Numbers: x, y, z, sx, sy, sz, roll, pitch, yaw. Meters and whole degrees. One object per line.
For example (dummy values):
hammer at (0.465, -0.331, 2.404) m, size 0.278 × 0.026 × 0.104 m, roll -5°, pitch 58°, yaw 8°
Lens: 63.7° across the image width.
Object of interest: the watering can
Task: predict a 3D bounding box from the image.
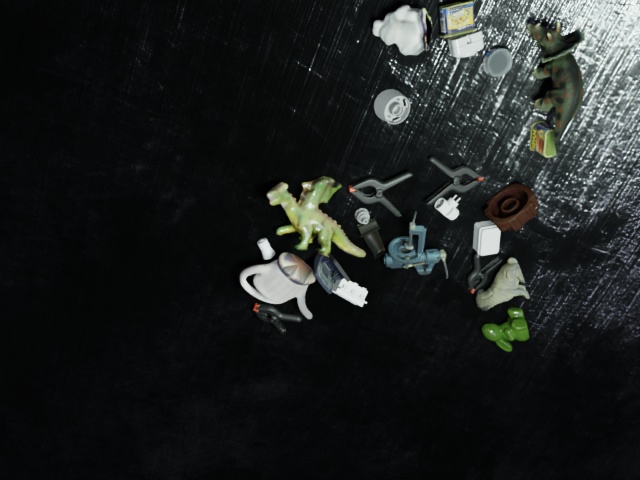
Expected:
watering can at (-0.102, 0.158, 1.750) m, size 0.344 × 0.106 × 0.221 m, roll 30°, pitch 128°, yaw -31°

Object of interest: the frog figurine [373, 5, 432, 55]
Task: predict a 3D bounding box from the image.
frog figurine at (0.237, -0.599, 1.481) m, size 0.159 × 0.125 × 0.134 m, roll 4°, pitch 132°, yaw 27°

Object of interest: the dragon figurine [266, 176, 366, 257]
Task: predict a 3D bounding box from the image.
dragon figurine at (0.005, -0.084, 1.673) m, size 0.409 × 0.124 × 0.240 m, roll 11°, pitch 105°, yaw -26°
